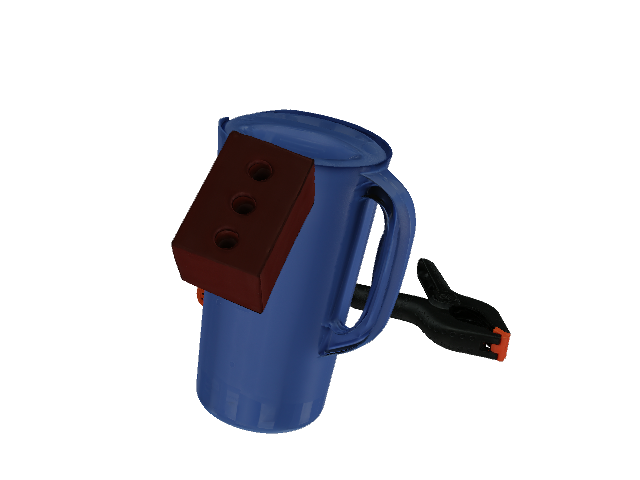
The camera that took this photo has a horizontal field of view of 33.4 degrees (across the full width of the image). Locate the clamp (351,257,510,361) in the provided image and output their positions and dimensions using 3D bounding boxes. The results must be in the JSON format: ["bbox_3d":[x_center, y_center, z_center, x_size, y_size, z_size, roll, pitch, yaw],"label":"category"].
[{"bbox_3d":[0.122,0.065,1.058,0.172,0.039,0.120,26,39,32],"label":"clamp"}]

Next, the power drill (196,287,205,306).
[{"bbox_3d":[-0.043,0.019,1.140,0.185,0.188,0.057,23,10,35],"label":"power drill"}]

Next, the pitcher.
[{"bbox_3d":[-0.022,0.029,0.836,0.145,0.243,0.149,6,22,-10],"label":"pitcher"}]

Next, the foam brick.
[{"bbox_3d":[-0.041,-0.010,0.592,0.053,0.078,0.051,21,-22,9],"label":"foam brick"}]
